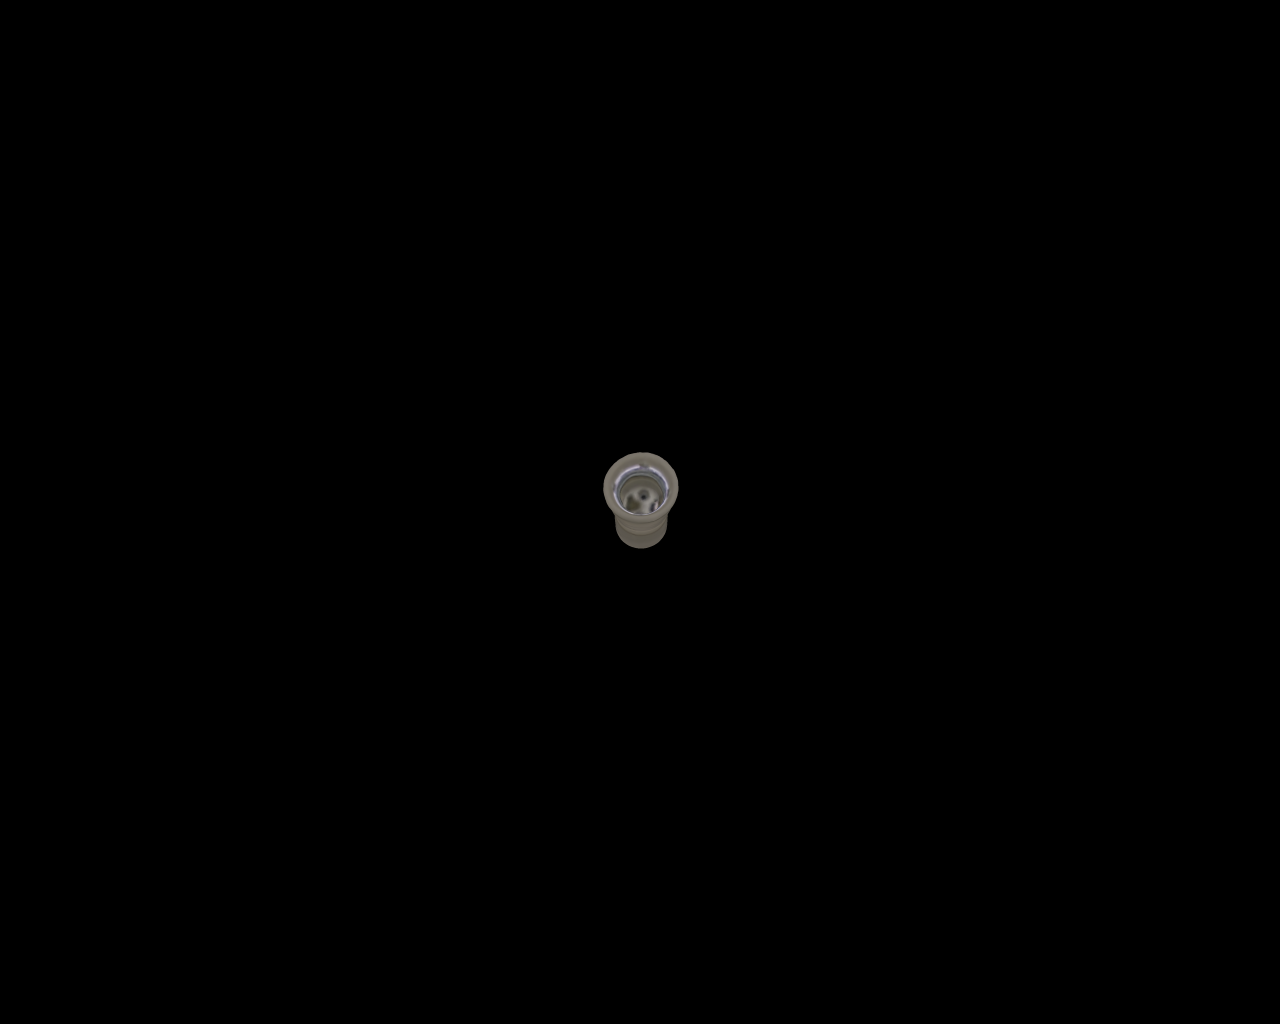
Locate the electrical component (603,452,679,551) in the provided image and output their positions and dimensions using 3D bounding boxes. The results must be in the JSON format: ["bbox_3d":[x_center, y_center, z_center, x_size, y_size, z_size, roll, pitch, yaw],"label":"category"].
[{"bbox_3d":[0.001,-0.003,0.650,0.044,0.044,0.065,0,-24,0],"label":"electrical component"}]
